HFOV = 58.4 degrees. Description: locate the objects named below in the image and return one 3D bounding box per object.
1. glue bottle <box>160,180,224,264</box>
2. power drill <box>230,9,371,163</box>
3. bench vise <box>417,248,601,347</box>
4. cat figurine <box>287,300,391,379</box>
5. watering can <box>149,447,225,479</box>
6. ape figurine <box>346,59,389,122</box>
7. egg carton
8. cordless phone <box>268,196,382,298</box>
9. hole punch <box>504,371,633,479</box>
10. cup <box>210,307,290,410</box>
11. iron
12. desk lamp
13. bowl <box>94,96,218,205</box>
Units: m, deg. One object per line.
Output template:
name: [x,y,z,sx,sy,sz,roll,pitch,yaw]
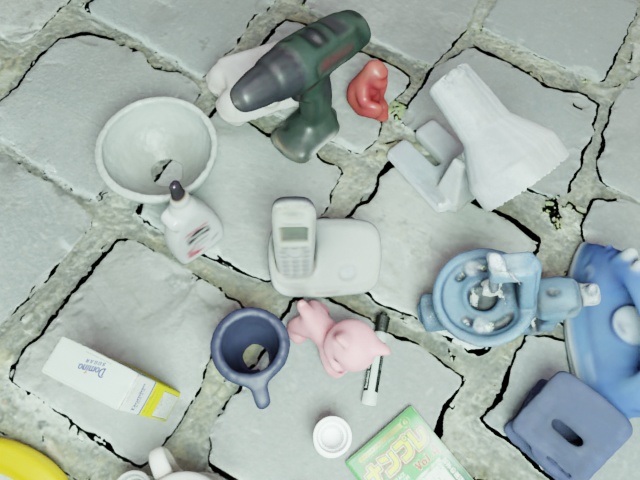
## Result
glue bottle: [-0.167,-0.029,0.720,0.037,0.173,0.078,43,73,15]
power drill: [-0.023,-0.199,0.776,0.075,0.208,0.230,39,72,14]
bench vise: [0.230,0.049,0.675,0.207,0.220,0.121,-18,69,-9]
cat figurine: [0.020,0.117,0.695,0.127,0.118,0.067,39,72,14]
watering can: [-0.131,0.293,0.576,0.172,0.194,0.101,38,71,13]
ape figurine: [0.079,-0.231,0.856,0.076,0.092,0.078,28,69,10]
egg carton: [-0.090,-0.234,0.864,0.150,0.069,0.107,-21,70,-10]
cordless phone: [0.006,0.003,0.706,0.147,0.185,0.094,-4,67,-3]
hole punch: [0.290,0.224,0.673,0.108,0.091,0.101,40,72,14]
cup: [-0.077,0.149,0.692,0.092,0.095,0.117,-14,68,-7]
iron: [0.379,0.098,0.701,0.118,0.141,0.258,-4,67,-3]
desk lamp: [0.194,-0.116,0.746,0.118,0.213,0.203,-37,73,-15]
bowl: [-0.222,-0.114,0.808,0.167,0.075,0.167,1,67,-1]
